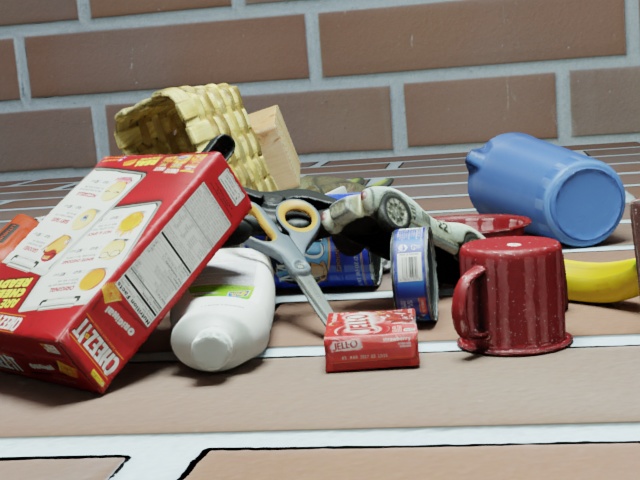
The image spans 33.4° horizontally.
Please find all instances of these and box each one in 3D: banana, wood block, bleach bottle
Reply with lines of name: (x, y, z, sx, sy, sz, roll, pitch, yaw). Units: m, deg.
banana: (0.238, 0.028, 0.986, 0.037, 0.069, 0.198, -46, 24, -29)
wood block: (-0.137, -0.091, 1.376, 0.206, 0.091, 0.090, -18, 23, 8)
bleach bottle: (-0.091, 0.063, 0.920, 0.102, 0.068, 0.251, -5, 10, 1)

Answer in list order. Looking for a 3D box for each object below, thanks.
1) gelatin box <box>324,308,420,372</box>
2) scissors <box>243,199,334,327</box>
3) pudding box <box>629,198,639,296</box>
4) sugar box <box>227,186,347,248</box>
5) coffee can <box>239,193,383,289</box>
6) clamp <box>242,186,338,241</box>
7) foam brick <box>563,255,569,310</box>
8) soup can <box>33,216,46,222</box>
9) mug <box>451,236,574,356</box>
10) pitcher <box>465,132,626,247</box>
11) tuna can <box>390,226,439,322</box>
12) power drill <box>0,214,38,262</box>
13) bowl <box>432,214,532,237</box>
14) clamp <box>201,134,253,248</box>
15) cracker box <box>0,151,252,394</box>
gelatin box: (0.041, 0.078, 0.850, 0.073, 0.030, 0.089, -4, 8, 4)
scissors: (-0.008, 0.018, 0.980, 0.096, 0.016, 0.202, -22, 48, -33)
pudding box: (0.289, 0.015, 0.867, 0.039, 0.113, 0.089, -2, 8, 37)
sugar box: (-0.052, -0.011, 1.291, 0.176, 0.048, 0.093, -19, 4, 20)
coffee can: (-0.008, 0.001, 1.150, 0.140, 0.103, 0.102, -2, 8, 11)
clamp: (-0.055, -0.032, 1.080, 0.171, 0.039, 0.120, 0, 37, -12)
foam brick: (0.177, 0.041, 0.961, 0.078, 0.051, 0.052, 2, 10, 36)
soup can: (-0.350, -0.004, 1.492, 0.102, 0.068, 0.069, -11, 10, -34)
mug: (0.145, 0.044, 0.850, 0.117, 0.081, 0.093, -11, 11, -39)
pitcher: (0.303, -0.060, 1.389, 0.149, 0.145, 0.243, -18, 14, -9)
tuna can: (0.085, 0.031, 0.956, 0.034, 0.086, 0.086, -4, 8, 11)
power drill: (-0.303, 0.000, 1.297, 0.188, 0.057, 0.184, -4, 31, 27)
bowl: (0.155, 0.008, 1.187, 0.162, 0.055, 0.162, -4, 8, 0)
clamp: (-0.149, 0.000, 0.996, 0.210, 0.036, 0.165, -37, 33, 7)
cracker box: (-0.179, 0.020, 0.887, 0.164, 0.072, 0.213, 3, 46, 43)
